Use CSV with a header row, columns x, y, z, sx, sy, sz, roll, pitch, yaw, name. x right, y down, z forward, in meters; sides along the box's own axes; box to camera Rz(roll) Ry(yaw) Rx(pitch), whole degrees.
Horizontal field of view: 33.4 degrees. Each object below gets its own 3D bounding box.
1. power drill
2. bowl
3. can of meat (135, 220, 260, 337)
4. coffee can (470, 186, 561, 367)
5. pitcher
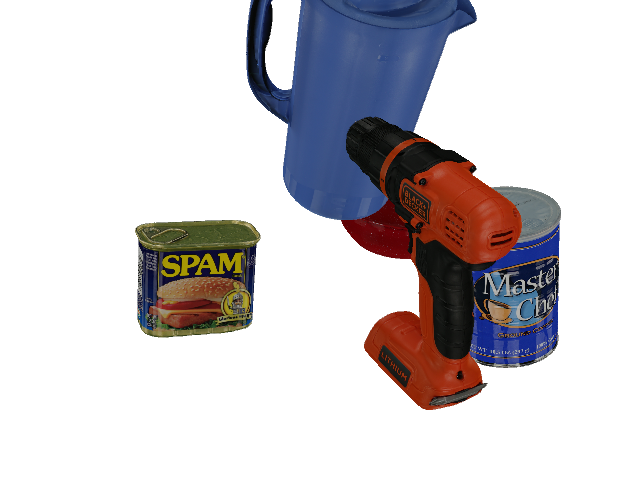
x,y,z,sx,sy,sz,roll,pitch,yaw,name
0.071,0.016,0.792,0.057,0.188,0.185,-15,34,-23,power drill
0.086,-0.023,1.191,0.162,0.055,0.162,6,25,-3,bowl
-0.105,0.032,0.902,0.102,0.084,0.057,-2,21,-19,can of meat
0.174,0.034,1.008,0.103,0.140,0.103,-5,28,2,coffee can
0.023,-0.137,0.954,0.144,0.243,0.149,-30,59,-34,pitcher
